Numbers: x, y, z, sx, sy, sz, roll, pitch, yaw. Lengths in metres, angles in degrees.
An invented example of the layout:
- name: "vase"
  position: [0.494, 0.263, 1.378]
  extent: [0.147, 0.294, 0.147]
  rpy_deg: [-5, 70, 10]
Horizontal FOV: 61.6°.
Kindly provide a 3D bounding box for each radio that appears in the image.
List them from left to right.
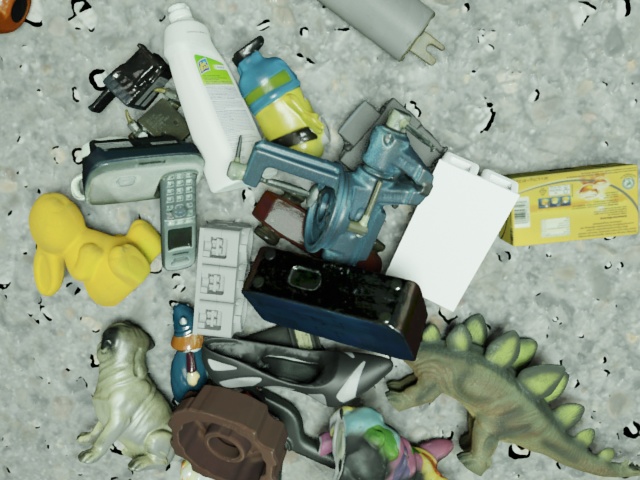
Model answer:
- name: "radio"
  position: [0.019, 0.083, 0.706]
  extent: [0.230, 0.131, 0.073]
  rpy_deg: [11, 65, 20]

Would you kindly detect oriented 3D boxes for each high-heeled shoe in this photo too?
- name: "high-heeled shoe"
  position: [-0.037, 0.160, 0.736]
  extent: [0.249, 0.086, 0.145]
  rpy_deg: [-21, 120, 19]

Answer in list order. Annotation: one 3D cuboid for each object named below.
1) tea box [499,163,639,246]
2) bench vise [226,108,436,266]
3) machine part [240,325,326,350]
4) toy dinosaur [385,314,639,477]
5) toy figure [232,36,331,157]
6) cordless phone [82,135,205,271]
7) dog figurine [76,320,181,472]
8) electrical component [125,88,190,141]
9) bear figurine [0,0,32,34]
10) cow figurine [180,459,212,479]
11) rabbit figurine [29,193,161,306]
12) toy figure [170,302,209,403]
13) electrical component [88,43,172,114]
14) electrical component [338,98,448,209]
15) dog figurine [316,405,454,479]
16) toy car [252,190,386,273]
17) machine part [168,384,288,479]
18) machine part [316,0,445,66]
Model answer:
- name: "tea box"
  position: [0.339, -0.050, 0.743]
  extent: [0.170, 0.068, 0.098]
  rpy_deg: [-5, 100, 2]
- name: "bench vise"
  position: [0.010, -0.073, 0.662]
  extent: [0.240, 0.129, 0.223]
  rpy_deg: [16, 125, -16]
- name: "machine part"
  position: [-0.068, 0.155, 0.808]
  extent: [0.139, 0.039, 0.084]
  rpy_deg: [-17, 107, 3]
- name: "toy dinosaur"
  position: [0.261, 0.235, 0.774]
  extent: [0.471, 0.105, 0.198]
  rpy_deg: [36, 99, -3]
- name: "toy figure"
  position: [-0.056, -0.180, 0.731]
  extent: [0.089, 0.082, 0.180]
  rpy_deg: [-33, 102, 18]
- name: "cordless phone"
  position: [-0.227, -0.039, 0.700]
  extent: [0.146, 0.089, 0.184]
  rpy_deg: [-12, 118, -33]
- name: "dog figurine"
  position: [-0.261, 0.229, 0.804]
  extent: [0.172, 0.121, 0.190]
  rpy_deg: [22, 81, -35]
- name: "electrical component"
  position: [-0.220, -0.160, 0.741]
  extent: [0.102, 0.045, 0.078]
  rpy_deg: [-44, 103, -21]
- name: "bear figurine"
  position: [-0.488, -0.352, 0.695]
  extent: [0.196, 0.132, 0.120]
  rpy_deg: [28, 96, -9]
- name: "cow figurine"
  position: [-0.147, 0.401, 0.835]
  extent: [0.098, 0.068, 0.167]
  rpy_deg: [-24, 101, 0]
- name: "rabbit figurine"
  position: [-0.330, 0.008, 0.753]
  extent: [0.162, 0.122, 0.173]
  rpy_deg: [-31, 119, 28]
- name: "toy figure"
  position: [-0.197, 0.165, 0.801]
  extent: [0.064, 0.058, 0.154]
  rpy_deg: [9, 103, 31]
- name: "electrical component"
  position: [-0.259, -0.207, 0.735]
  extent: [0.048, 0.075, 0.119]
  rpy_deg: [45, 94, -4]
- name: "electrical component"
  position: [0.091, -0.127, 0.746]
  extent: [0.134, 0.058, 0.115]
  rpy_deg: [39, 97, -5]
- name: "dog figurine"
  position: [0.111, 0.311, 0.764]
  extent: [0.219, 0.108, 0.191]
  rpy_deg: [8, 136, -16]
- name: "toy car"
  position: [-0.002, -0.002, 0.771]
  extent: [0.202, 0.053, 0.089]
  rpy_deg: [30, 94, -7]
- name: "machine part"
  position: [-0.129, 0.281, 0.764]
  extent: [0.180, 0.056, 0.179]
  rpy_deg: [10, 127, 13]
- name: "machine part"
  position: [0.062, -0.315, 0.705]
  extent: [0.243, 0.079, 0.079]
  rpy_deg: [36, 99, -3]
